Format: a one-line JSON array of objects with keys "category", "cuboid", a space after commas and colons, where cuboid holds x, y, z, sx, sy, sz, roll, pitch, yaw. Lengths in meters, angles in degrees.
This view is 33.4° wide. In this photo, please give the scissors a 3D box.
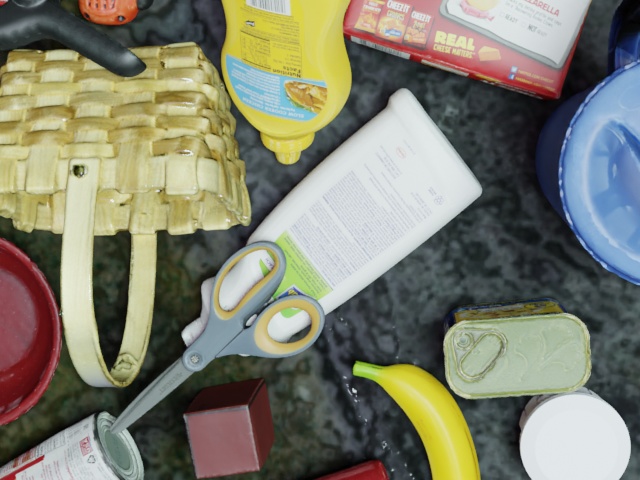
[{"category": "scissors", "cuboid": [-0.072, 0.092, 0.795, 0.096, 0.016, 0.202, 32, 107, -1]}]

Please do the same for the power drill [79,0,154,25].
[{"category": "power drill", "cuboid": [-0.088, -0.242, 0.771, 0.187, 0.057, 0.184, 7, 116, 6]}]

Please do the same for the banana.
[{"category": "banana", "cuboid": [0.090, 0.176, 0.833, 0.070, 0.037, 0.198, -18, 94, 23]}]

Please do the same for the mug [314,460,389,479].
[{"category": "mug", "cuboid": [0.020, 0.215, 0.804, 0.081, 0.117, 0.093, -19, 72, 2]}]

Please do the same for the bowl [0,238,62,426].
[{"category": "bowl", "cuboid": [-0.274, 0.067, 0.840, 0.162, 0.055, 0.162, 1, 97, 5]}]

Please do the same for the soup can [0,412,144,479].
[{"category": "soup can", "cuboid": [-0.199, 0.187, 0.841, 0.102, 0.068, 0.068, -30, 93, 7]}]

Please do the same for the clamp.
[{"category": "clamp", "cuboid": [-0.189, -0.160, 0.735, 0.171, 0.039, 0.120, -8, 66, 9]}]

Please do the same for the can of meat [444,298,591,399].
[{"category": "can of meat", "cuboid": [0.142, 0.077, 0.790, 0.102, 0.084, 0.057, -5, 96, 5]}]

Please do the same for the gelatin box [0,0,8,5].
[{"category": "gelatin box", "cuboid": [-0.254, -0.218, 0.781, 0.073, 0.030, 0.089, 7, 101, 4]}]

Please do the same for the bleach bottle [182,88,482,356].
[{"category": "bleach bottle", "cuboid": [-0.005, 0.001, 0.806, 0.251, 0.068, 0.102, -37, 91, 10]}]

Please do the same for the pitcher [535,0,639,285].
[{"category": "pitcher", "cuboid": [0.206, -0.060, 0.688, 0.145, 0.242, 0.149, 39, 98, 0]}]

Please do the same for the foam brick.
[{"category": "foam brick", "cuboid": [-0.069, 0.144, 0.820, 0.053, 0.078, 0.051, -10, 97, 8]}]

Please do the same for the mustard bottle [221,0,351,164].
[{"category": "mustard bottle", "cuboid": [-0.024, -0.131, 0.756, 0.096, 0.058, 0.192, 17, 137, 16]}]

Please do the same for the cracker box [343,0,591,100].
[{"category": "cracker box", "cuboid": [0.124, -0.225, 0.764, 0.164, 0.072, 0.214, 17, 97, 3]}]
